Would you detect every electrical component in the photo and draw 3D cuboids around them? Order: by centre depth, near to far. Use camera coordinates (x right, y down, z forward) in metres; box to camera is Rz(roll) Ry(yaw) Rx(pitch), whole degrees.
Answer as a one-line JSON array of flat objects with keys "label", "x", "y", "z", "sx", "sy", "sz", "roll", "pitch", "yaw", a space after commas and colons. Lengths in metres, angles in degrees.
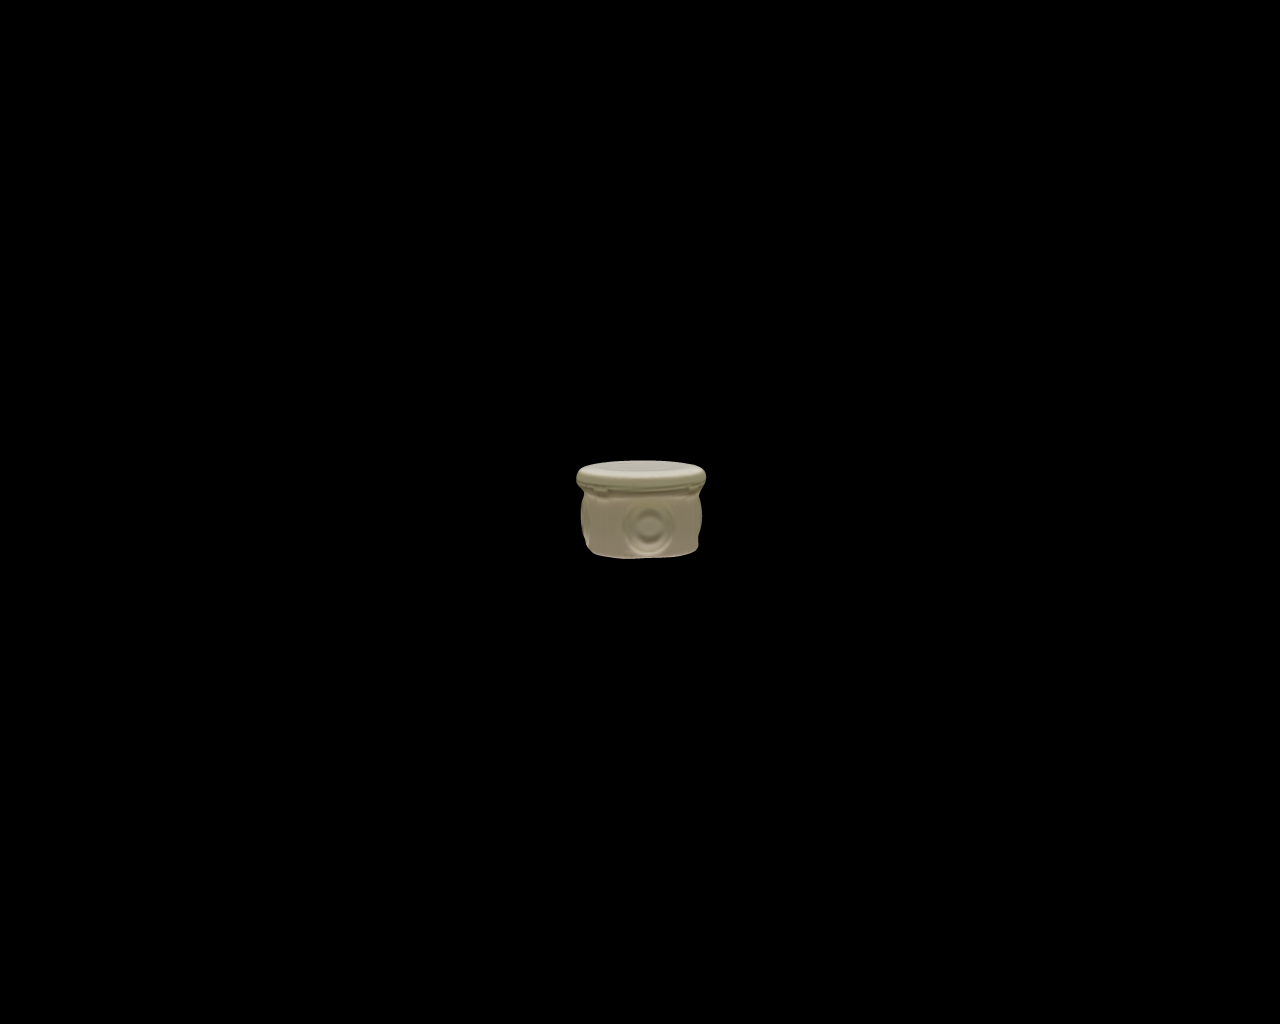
[{"label": "electrical component", "x": 0.001, "y": -0.003, "z": 0.650, "sx": 0.080, "sy": 0.051, "sz": 0.080, "roll": 0, "pitch": 9, "yaw": 0}]
